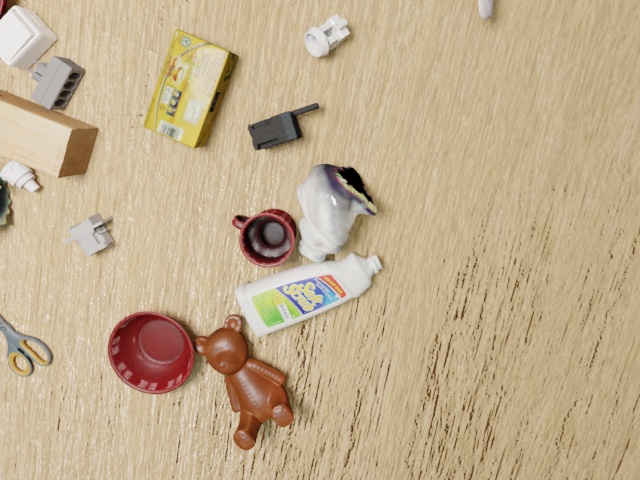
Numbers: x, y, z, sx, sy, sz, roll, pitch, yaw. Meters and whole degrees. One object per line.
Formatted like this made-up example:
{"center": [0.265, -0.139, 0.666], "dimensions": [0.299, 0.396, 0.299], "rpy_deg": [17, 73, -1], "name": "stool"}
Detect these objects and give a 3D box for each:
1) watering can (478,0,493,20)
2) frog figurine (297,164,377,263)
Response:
{"center": [0.276, -0.520, 0.744], "dimensions": [0.224, 0.345, 0.105], "rpy_deg": [-18, 9, 8], "name": "watering can"}
{"center": [0.003, -0.043, 0.858], "dimensions": [0.157, 0.139, 0.122], "rpy_deg": [-44, -27, 20], "name": "frog figurine"}
